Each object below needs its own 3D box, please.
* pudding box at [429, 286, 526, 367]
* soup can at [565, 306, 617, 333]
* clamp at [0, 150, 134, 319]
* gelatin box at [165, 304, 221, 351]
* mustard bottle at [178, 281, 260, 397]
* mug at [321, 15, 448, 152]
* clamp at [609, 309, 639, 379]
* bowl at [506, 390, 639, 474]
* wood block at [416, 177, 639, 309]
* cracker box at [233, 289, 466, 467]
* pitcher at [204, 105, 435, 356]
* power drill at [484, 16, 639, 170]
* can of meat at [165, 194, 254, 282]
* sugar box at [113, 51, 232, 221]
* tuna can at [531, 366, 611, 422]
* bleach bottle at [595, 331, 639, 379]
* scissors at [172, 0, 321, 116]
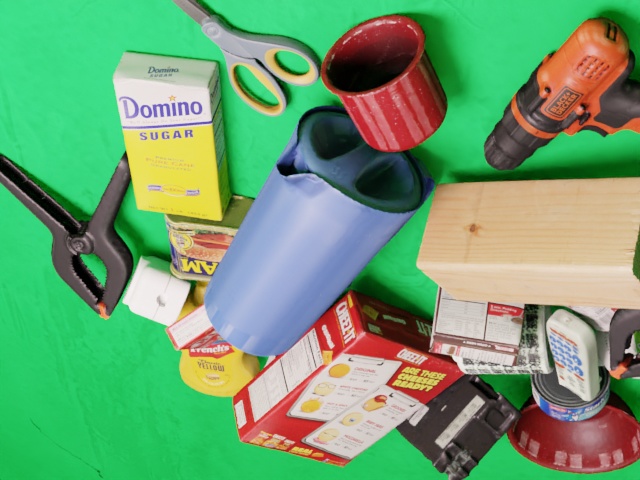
[{"bbox_3d":[0.163,0.067,1.085,0.090,0.113,0.039,9,142,7],"label":"pudding box"},{"bbox_3d":[0.262,0.040,1.060,0.102,0.068,0.069,34,136,-24],"label":"soup can"},{"bbox_3d":[-0.245,-0.008,1.145,0.165,0.036,0.210,-6,120,21],"label":"clamp"},{"bbox_3d":[-0.113,0.086,1.154,0.089,0.030,0.073,-34,168,11],"label":"gelatin box"},{"bbox_3d":[-0.126,0.110,1.261,0.096,0.058,0.192,9,139,10],"label":"mustard bottle"},{"bbox_3d":[0.051,-0.133,0.914,0.117,0.093,0.081,23,158,41],"label":"mug"},{"bbox_3d":[0.334,0.079,0.998,0.120,0.039,0.172,37,136,21],"label":"clamp"},{"bbox_3d":[0.303,0.212,1.259,0.162,0.055,0.162,8,140,7],"label":"bowl"},{"bbox_3d":[0.205,0.003,0.965,0.207,0.091,0.090,1,156,38],"label":"wood block"},{"bbox_3d":[0.030,0.161,1.199,0.164,0.072,0.214,23,125,-37],"label":"cracker box"},{"bbox_3d":[-0.007,0.001,1.019,0.149,0.145,0.243,31,128,-7],"label":"pitcher"},{"bbox_3d":[0.255,-0.091,0.917,0.187,0.057,0.185,22,145,-11],"label":"power drill"},{"bbox_3d":[-0.110,-0.003,1.126,0.102,0.057,0.084,7,137,8],"label":"can of meat"},{"bbox_3d":[-0.140,-0.097,1.033,0.093,0.048,0.176,7,141,8],"label":"sugar box"},{"bbox_3d":[0.277,0.157,1.179,0.086,0.086,0.034,0,140,15],"label":"tuna can"},{"bbox_3d":[0.359,0.074,1.064,0.067,0.102,0.251,-6,163,-36],"label":"bleach bottle"},{"bbox_3d":[-0.073,-0.187,0.932,0.096,0.016,0.201,-14,133,26],"label":"scissors"}]
